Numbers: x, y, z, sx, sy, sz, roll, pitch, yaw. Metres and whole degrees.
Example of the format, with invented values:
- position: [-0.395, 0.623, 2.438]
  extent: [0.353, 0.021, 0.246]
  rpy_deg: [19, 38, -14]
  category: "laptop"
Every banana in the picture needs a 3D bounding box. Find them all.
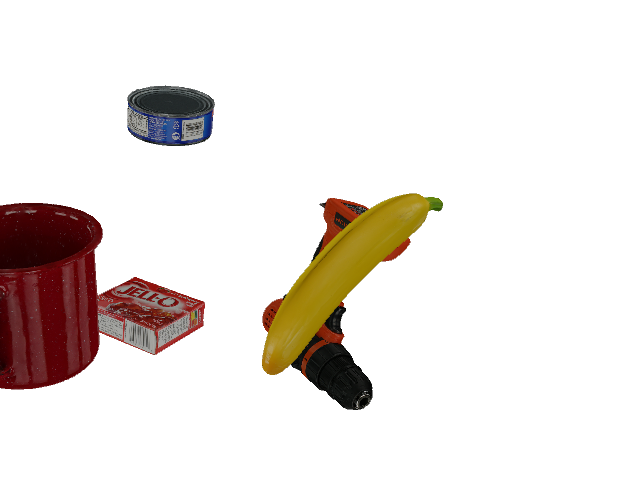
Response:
- position: [0.021, 0.027, 0.828]
  extent: [0.037, 0.198, 0.069]
  rpy_deg: [44, -5, 38]
  category: "banana"

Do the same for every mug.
- position: [-0.174, 0.038, 0.613]
  extent: [0.093, 0.081, 0.117]
  rpy_deg: [4, 26, 5]
  category: "mug"

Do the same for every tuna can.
- position: [-0.149, -0.124, 1.059]
  extent: [0.086, 0.034, 0.086]
  rpy_deg: [5, 26, -3]
  category: "tuna can"

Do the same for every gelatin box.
- position: [-0.166, 0.069, 1.004]
  extent: [0.089, 0.030, 0.073]
  rpy_deg: [18, 27, 28]
  category: "gelatin box"

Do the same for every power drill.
- position: [0.022, 0.063, 1.132]
  extent: [0.057, 0.188, 0.185]
  rpy_deg: [12, 19, -42]
  category: "power drill"
